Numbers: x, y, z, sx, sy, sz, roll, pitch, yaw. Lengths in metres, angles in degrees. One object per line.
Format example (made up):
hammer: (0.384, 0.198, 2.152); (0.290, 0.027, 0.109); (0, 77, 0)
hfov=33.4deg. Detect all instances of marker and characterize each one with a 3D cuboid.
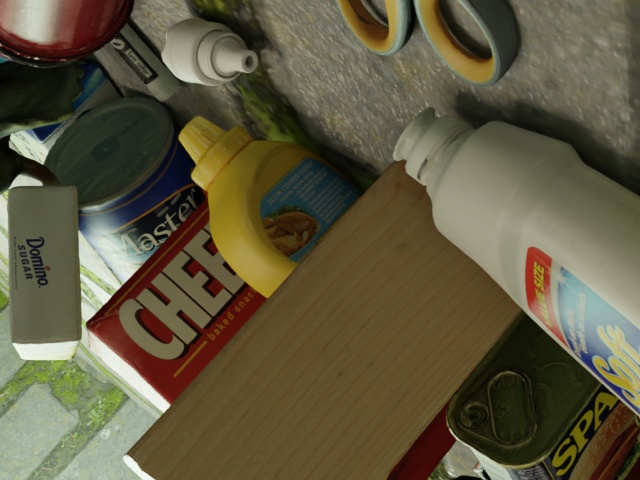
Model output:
marker: (-0.133, -0.138, 0.672); (0.121, 0.020, 0.020); (50, 162, -22)

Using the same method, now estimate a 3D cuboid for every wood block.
wood block: (0.011, 0.055, 0.504); (0.091, 0.206, 0.090); (42, 163, 1)

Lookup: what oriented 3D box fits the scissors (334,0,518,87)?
scissors: (0.034, -0.117, 0.362); (0.096, 0.016, 0.202); (36, 162, 14)

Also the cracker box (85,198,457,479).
cracker box: (-0.011, 0.069, 0.660); (0.214, 0.164, 0.072); (40, 160, 5)

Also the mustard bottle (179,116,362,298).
mustard bottle: (-0.004, 0.001, 0.599); (0.191, 0.096, 0.058); (43, 135, 1)

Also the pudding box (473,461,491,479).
pudding box: (0.170, 0.183, 0.747); (0.113, 0.039, 0.090); (42, 164, 4)

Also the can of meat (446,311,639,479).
can of meat: (0.119, 0.082, 0.515); (0.058, 0.102, 0.084); (27, 159, 43)

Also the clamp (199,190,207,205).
clamp: (-0.043, 0.029, 0.787); (0.039, 0.120, 0.171); (42, 148, 45)

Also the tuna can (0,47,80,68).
tuna can: (-0.164, -0.143, 0.614); (0.034, 0.086, 0.086); (20, 152, 55)

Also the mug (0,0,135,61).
mug: (-0.139, -0.158, 0.535); (0.117, 0.093, 0.082); (62, 158, 3)

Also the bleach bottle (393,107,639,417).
bleach bottle: (0.134, 0.032, 0.430); (0.251, 0.068, 0.102); (39, 162, 18)

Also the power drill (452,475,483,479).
power drill: (0.081, 0.206, 0.675); (0.188, 0.184, 0.057); (-17, 96, 61)

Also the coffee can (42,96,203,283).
coffee can: (-0.125, -0.022, 0.793); (0.103, 0.102, 0.140); (27, 157, 41)

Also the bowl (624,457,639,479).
bowl: (0.201, 0.167, 0.614); (0.162, 0.055, 0.162); (38, 162, 14)

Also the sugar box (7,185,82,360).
sugar box: (-0.176, 0.027, 0.685); (0.176, 0.048, 0.093); (139, 128, -75)
